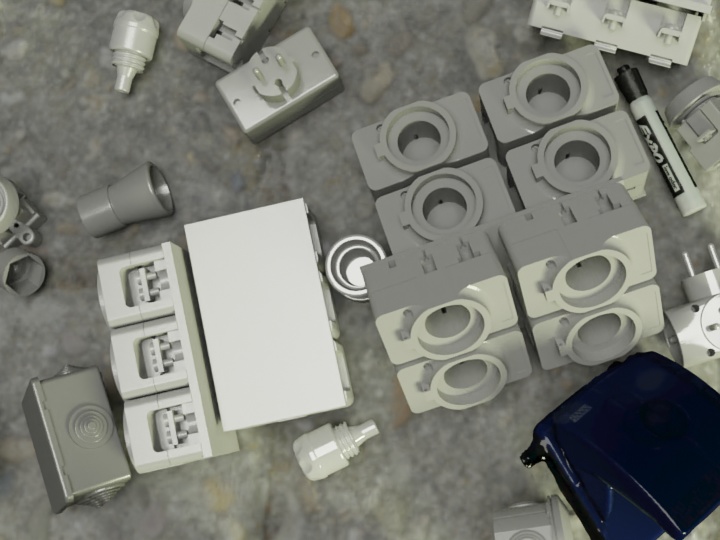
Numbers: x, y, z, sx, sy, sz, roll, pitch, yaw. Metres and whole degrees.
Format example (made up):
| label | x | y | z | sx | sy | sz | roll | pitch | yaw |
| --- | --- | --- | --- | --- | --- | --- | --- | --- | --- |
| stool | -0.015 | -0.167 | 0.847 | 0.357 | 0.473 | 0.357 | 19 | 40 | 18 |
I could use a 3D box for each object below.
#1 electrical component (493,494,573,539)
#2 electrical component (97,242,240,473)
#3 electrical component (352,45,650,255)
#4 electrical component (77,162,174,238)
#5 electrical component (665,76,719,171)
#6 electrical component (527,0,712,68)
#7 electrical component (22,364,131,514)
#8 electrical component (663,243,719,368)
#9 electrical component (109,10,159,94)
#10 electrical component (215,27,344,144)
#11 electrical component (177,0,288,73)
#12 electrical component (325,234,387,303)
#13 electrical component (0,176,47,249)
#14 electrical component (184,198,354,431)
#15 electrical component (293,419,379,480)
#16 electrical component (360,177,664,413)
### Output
| label | x | y | z | sx | sy | sz | roll | pitch | yaw |
| --- | --- | --- | --- | --- | --- | --- | --- | --- | --- |
| electrical component | 0.122 | 0.197 | 0.736 | 0.051 | 0.080 | 0.080 | -11 | 82 | 9 |
| electrical component | -0.140 | 0.065 | 0.773 | 0.062 | 0.089 | 0.150 | -13 | 82 | 4 |
| electrical component | 0.099 | -0.078 | 0.773 | 0.186 | 0.060 | 0.105 | -20 | 72 | 3 |
| electrical component | -0.181 | -0.050 | 0.817 | 0.065 | 0.044 | 0.044 | -21 | 81 | 7 |
| electrical component | 0.253 | -0.105 | 0.773 | 0.048 | 0.066 | 0.055 | -46 | 70 | 34 |
| electrical component | 0.188 | -0.192 | 0.784 | 0.121 | 0.078 | 0.063 | 16 | 107 | 8 |
| electrical component | -0.203 | 0.121 | 0.769 | 0.048 | 0.100 | 0.099 | -15 | 78 | -25 |
| electrical component | 0.252 | 0.021 | 0.762 | 0.077 | 0.044 | 0.079 | -18 | 82 | 3 |
| electrical component | -0.178 | -0.168 | 0.834 | 0.035 | 0.035 | 0.061 | 12 | 87 | 7 |
| electrical component | -0.062 | -0.142 | 0.798 | 0.083 | 0.075 | 0.047 | -31 | 81 | 1 |
| electrical component | -0.097 | -0.202 | 0.822 | 0.056 | 0.050 | 0.089 | 28 | 86 | 8 |
| electrical component | 0.000 | 0.000 | 0.784 | 0.045 | 0.055 | 0.045 | -1 | 83 | 6 |
| electrical component | -0.276 | -0.046 | 0.818 | 0.048 | 0.055 | 0.066 | -44 | 81 | -1 |
| electrical component | -0.064 | 0.034 | 0.783 | 0.089 | 0.061 | 0.150 | -13 | 82 | 4 |
| electrical component | -0.016 | 0.126 | 0.781 | 0.061 | 0.035 | 0.035 | -26 | 81 | 0 |
| electrical component | 0.107 | 0.023 | 0.738 | 0.186 | 0.105 | 0.060 | -19 | 42 | 3 |
